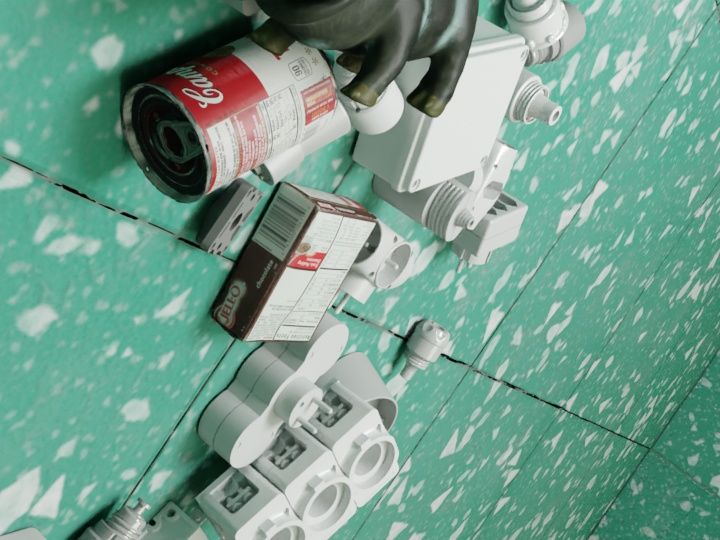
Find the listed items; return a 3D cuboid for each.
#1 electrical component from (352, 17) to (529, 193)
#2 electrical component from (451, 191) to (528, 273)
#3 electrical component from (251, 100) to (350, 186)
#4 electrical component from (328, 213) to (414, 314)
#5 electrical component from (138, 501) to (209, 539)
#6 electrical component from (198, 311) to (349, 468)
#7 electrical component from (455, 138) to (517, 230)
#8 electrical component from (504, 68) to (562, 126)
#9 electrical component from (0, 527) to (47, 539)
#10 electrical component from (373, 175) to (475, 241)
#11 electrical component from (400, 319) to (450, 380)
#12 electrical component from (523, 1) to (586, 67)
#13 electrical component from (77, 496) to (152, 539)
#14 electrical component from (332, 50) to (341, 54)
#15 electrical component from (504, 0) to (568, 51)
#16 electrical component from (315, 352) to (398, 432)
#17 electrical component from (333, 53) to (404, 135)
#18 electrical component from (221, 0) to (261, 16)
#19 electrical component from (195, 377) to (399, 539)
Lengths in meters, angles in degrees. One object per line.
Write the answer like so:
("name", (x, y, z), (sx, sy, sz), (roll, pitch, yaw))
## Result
("electrical component", (0.059, -0.122, 0.780), (0.109, 0.056, 0.108), (-23, 140, -48))
("electrical component", (0.106, -0.031, 0.981), (0.066, 0.047, 0.076), (-23, 140, -48))
("electrical component", (-0.044, -0.084, 0.672), (0.065, 0.044, 0.044), (-42, 152, -15))
("electrical component", (0.000, 0.000, 0.841), (0.079, 0.044, 0.077), (-55, 154, 0))
("electrical component", (-0.147, 0.223, 0.860), (0.066, 0.048, 0.055), (-45, 145, -21))
("electrical component", (-0.054, 0.097, 0.831), (0.138, 0.074, 0.052), (-51, 154, -8))
("electrical component", (0.087, -0.078, 0.896), (0.079, 0.043, 0.077), (3, 119, -60))
("electrical component", (0.136, -0.140, 0.882), (0.043, 0.062, 0.043), (-40, 150, -28))
("electrical component", (-0.230, 0.211, 0.686), (0.095, 0.059, 0.053), (-3, 124, -58))
("electrical component", (0.054, -0.056, 0.824), (0.043, 0.081, 0.043), (-40, 151, -28))
("electrical component", (0.060, 0.080, 1.050), (0.061, 0.035, 0.035), (-57, 154, 11))
("electrical component", (0.150, -0.187, 0.875), (0.078, 0.040, 0.040), (-40, 150, -28))
("electrical component", (-0.181, 0.198, 0.776), (0.078, 0.040, 0.040), (-50, 154, -11))
("electrical component", (-0.006, -0.166, 0.625), (0.080, 0.051, 0.080), (-40, 150, -28))
("electrical component", (0.131, -0.203, 0.823), (0.048, 0.048, 0.062), (-51, 147, -8))
("electrical component", (-0.016, 0.129, 0.975), (0.099, 0.064, 0.099), (-27, 144, -21))
("electrical component", (0.001, -0.120, 0.705), (0.040, 0.040, 0.078), (-53, 154, -4))
("electrical component", (-0.046, -0.175, 0.540), (0.089, 0.056, 0.050), (-37, 149, -32))
("electrical component", (-0.044, 0.175, 0.871), (0.150, 0.062, 0.089), (-40, 136, -21))
